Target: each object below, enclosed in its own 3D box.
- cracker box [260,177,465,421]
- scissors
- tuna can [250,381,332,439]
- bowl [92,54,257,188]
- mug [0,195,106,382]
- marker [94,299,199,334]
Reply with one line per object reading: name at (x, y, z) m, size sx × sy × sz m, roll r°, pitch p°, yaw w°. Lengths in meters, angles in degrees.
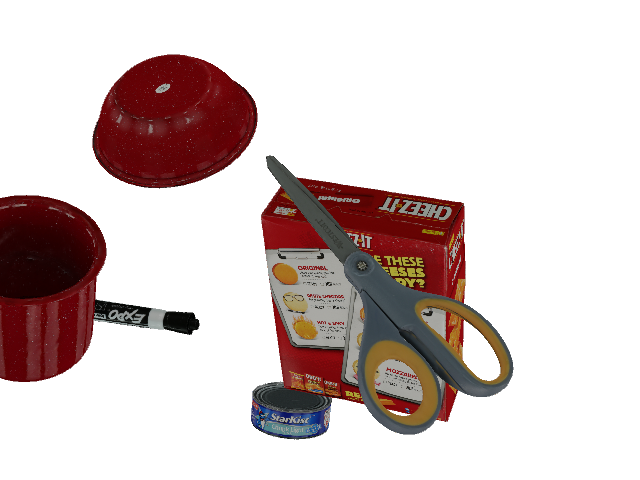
cracker box at (0.044, 0.054, 0.957) m, size 0.164 × 0.214 × 0.072 m, roll 9°, pitch 41°, yaw 18°
scissors at (0.018, 0.035, 0.624) m, size 0.202 × 0.096 × 0.016 m, roll 36°, pitch -24°, yaw 16°
tuna can at (-0.032, 0.182, 1.144) m, size 0.086 × 0.034 × 0.086 m, roll 5°, pitch 12°, yaw -1°
bowl at (-0.143, -0.125, 1.004) m, size 0.162 × 0.162 × 0.055 m, roll 0°, pitch -40°, yaw 9°
mug at (-0.188, 0.038, 0.649) m, size 0.093 × 0.082 × 0.117 m, roll 36°, pitch 47°, yaw 23°
marker at (-0.161, 0.064, 0.910) m, size 0.121 × 0.020 × 0.020 m, roll 7°, pitch 2°, yaw 16°
